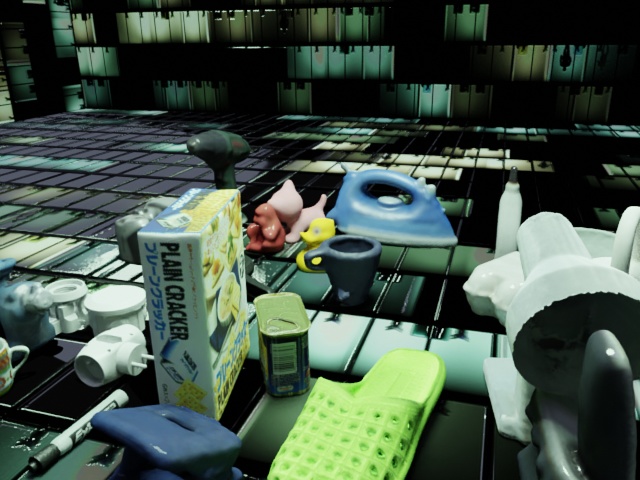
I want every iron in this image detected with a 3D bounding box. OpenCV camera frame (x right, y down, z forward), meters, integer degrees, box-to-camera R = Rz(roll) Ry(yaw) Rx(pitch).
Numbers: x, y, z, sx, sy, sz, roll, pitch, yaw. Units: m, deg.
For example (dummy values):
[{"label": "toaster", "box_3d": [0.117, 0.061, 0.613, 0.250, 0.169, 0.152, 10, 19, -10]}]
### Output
[{"label": "iron", "box_3d": [0.145, -0.073, 1.117, 0.257, 0.141, 0.119, 9, 22, 24]}]

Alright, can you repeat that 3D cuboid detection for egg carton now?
[{"label": "egg carton", "box_3d": [0.286, 0.069, 0.826, 0.151, 0.069, 0.107, -16, 25, -36]}]

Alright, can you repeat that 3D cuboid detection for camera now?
[{"label": "camera", "box_3d": [-0.276, -0.019, 1.042, 0.136, 0.101, 0.143, 14, 24, 35]}]

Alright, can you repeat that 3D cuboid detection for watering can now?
[{"label": "watering can", "box_3d": [0.368, 0.056, 0.676, 0.172, 0.194, 0.101, 6, 21, 19]}]

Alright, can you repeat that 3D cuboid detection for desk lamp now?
[{"label": "desk lamp", "box_3d": [0.223, 0.092, 0.552, 0.118, 0.214, 0.203, 1, 20, 5]}]

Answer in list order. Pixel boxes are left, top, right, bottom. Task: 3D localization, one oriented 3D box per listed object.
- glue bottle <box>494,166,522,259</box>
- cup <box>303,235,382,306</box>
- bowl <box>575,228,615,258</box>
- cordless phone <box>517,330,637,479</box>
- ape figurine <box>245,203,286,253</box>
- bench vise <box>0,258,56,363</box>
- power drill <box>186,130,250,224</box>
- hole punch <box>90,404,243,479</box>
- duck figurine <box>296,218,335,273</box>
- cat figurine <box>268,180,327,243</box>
[{"label": "glue bottle", "box_3d": [0.323, -0.041, 0.977, 0.037, 0.173, 0.078, 5, 21, 15]}, {"label": "cup", "box_3d": [0.034, 0.051, 0.848, 0.118, 0.095, 0.091, -8, 21, -18]}, {"label": "bowl", "box_3d": [0.416, 0.040, 0.895, 0.167, 0.075, 0.167, -1, 20, 0]}, {"label": "cordless phone", "box_3d": [0.216, 0.142, 0.456, 0.094, 0.185, 0.147, 2, 20, 7]}, {"label": "ape figurine", "box_3d": [-0.101, -0.023, 1.061, 0.076, 0.092, 0.077, -7, 21, -18]}, {"label": "bench vise", "box_3d": [-0.419, 0.033, 0.727, 0.207, 0.220, 0.121, 2, 20, 7]}, {"label": "power drill", "box_3d": [-0.203, -0.126, 1.177, 0.075, 0.208, 0.230, 4, 20, 12]}, {"label": "hole punch", "box_3d": [-0.132, 0.180, 0.501, 0.108, 0.091, 0.101, 13, 24, 33]}, {"label": "duck figurine", "box_3d": [0.009, 0.004, 0.992, 0.105, 0.086, 0.077, -9, 21, -21]}, {"label": "cat figurine", "box_3d": [-0.043, -0.059, 1.119, 0.128, 0.118, 0.067, -7, 21, -17]}]
